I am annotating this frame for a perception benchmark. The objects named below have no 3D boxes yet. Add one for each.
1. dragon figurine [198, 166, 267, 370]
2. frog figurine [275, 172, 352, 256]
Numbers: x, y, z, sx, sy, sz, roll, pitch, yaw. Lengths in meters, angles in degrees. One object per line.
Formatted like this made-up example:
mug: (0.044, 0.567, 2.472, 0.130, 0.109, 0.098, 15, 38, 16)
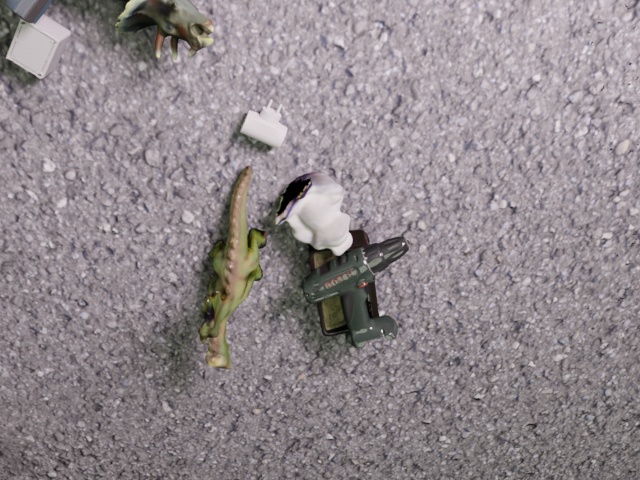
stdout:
dragon figurine: (-0.179, 0.083, 0.996, 0.122, 0.248, 0.401, 7, 121, -2)
frog figurine: (0.003, -0.050, 1.002, 0.158, 0.124, 0.137, 32, 97, -26)
